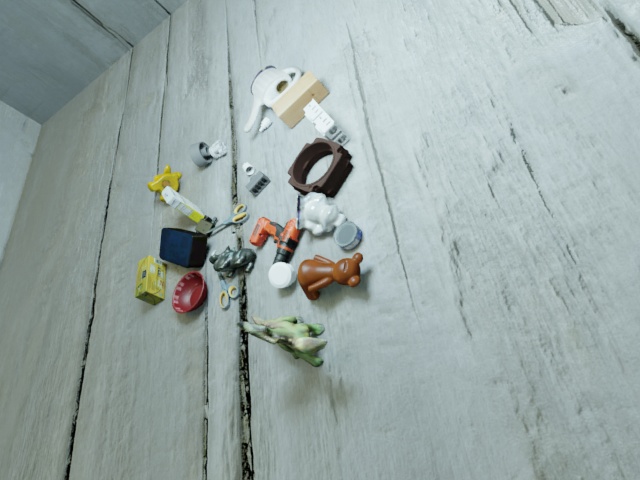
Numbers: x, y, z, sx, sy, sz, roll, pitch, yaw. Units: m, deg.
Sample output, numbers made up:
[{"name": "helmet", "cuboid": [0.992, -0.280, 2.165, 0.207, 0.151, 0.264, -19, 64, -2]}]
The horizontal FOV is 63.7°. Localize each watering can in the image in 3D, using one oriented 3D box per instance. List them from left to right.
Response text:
[{"name": "watering can", "cuboid": [-0.227, -0.607, 2.152, 0.348, 0.102, 0.228, -44, 44, -1]}]

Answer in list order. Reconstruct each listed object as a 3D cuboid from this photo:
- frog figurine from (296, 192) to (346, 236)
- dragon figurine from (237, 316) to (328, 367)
[{"name": "frog figurine", "cuboid": [0.005, -0.084, 1.661, 0.159, 0.121, 0.139, 4, 73, 2]}, {"name": "dragon figurine", "cuboid": [-0.127, 0.252, 1.444, 0.411, 0.240, 0.123, 9, 76, 40]}]
